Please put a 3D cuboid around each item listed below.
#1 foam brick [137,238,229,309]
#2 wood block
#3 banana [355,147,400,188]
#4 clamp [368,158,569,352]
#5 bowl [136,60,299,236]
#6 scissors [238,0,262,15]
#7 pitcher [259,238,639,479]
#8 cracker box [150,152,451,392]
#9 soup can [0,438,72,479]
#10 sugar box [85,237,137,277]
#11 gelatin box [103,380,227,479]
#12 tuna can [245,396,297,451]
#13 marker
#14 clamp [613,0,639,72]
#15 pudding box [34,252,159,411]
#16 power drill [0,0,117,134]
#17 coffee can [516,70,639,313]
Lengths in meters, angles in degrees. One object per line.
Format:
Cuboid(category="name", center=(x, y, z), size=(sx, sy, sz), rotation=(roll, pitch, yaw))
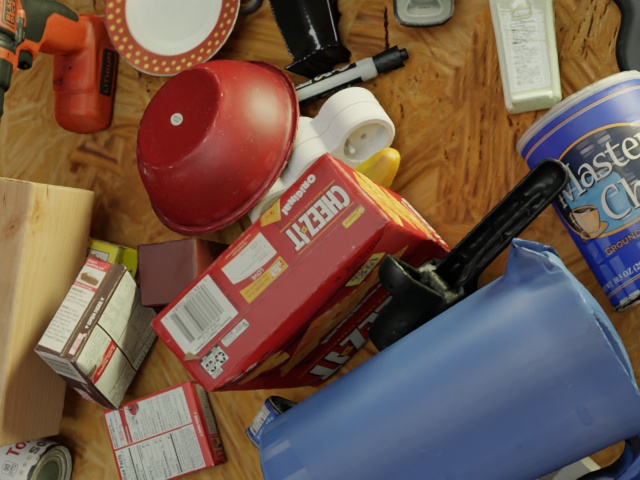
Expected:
Cuboid(category="foam brick", center=(-0.109, 0.029, 0.874), size=(0.053, 0.078, 0.051), rotation=(-6, 83, 18))
Cuboid(category="wood block", center=(-0.257, 0.054, 0.867), size=(0.090, 0.090, 0.206), rotation=(9, 91, 22))
Cuboid(category="banana", center=(-0.007, 0.003, 0.848), size=(0.198, 0.069, 0.037), rotation=(-44, 89, 5))
Cuboid(category="clamp", center=(0.077, 0.036, 0.755), size=(0.036, 0.164, 0.210), rotation=(51, 143, 18))
Cuboid(category="bowl", center=(-0.097, -0.087, 0.864), size=(0.162, 0.055, 0.162), rotation=(-19, 56, 31))
Cuboid(category="scissors", center=(-0.138, -0.247, 0.950), size=(0.202, 0.016, 0.096), rotation=(36, 96, 19))
Cuboid(category="pitcher", center=(0.091, 0.125, 0.708), size=(0.243, 0.144, 0.149), rotation=(-31, 59, 11))
Cuboid(category="cracker box", center=(0.000, 0.033, 0.764), size=(0.164, 0.213, 0.072), rotation=(-44, 72, 9))
Cuboid(category="soup can", center=(-0.274, 0.193, 0.915), size=(0.102, 0.068, 0.068), rotation=(14, 88, 19))
Cuboid(category="sugar box", center=(-0.252, 0.032, 0.940), size=(0.176, 0.048, 0.093), rotation=(15, 90, 23))
Cuboid(category="gelatin box", center=(-0.131, 0.165, 0.891), size=(0.089, 0.030, 0.073), rotation=(-21, 78, 16))
Cuboid(category="tuna can", center=(-0.013, 0.156, 0.822), size=(0.086, 0.086, 0.034), rotation=(33, 92, 19))
Cuboid(category="marker", center=(0.015, -0.131, 0.876), size=(0.121, 0.020, 0.020), rotation=(-20, 77, 8))
Cuboid(category="clamp", center=(0.266, -0.173, 0.792), size=(0.120, 0.039, 0.171), rotation=(-18, 84, 20))
Cuboid(category="pudding box", center=(-0.174, 0.076, 0.860), size=(0.039, 0.113, 0.090), rotation=(18, 67, 16))
Cuboid(category="power drill", center=(-0.238, -0.145, 0.881), size=(0.057, 0.187, 0.184), rotation=(3, 83, 18))
Cuboid(category="coffee can", center=(0.219, -0.034, 0.757), size=(0.103, 0.102, 0.140), rotation=(-31, 75, 13))
